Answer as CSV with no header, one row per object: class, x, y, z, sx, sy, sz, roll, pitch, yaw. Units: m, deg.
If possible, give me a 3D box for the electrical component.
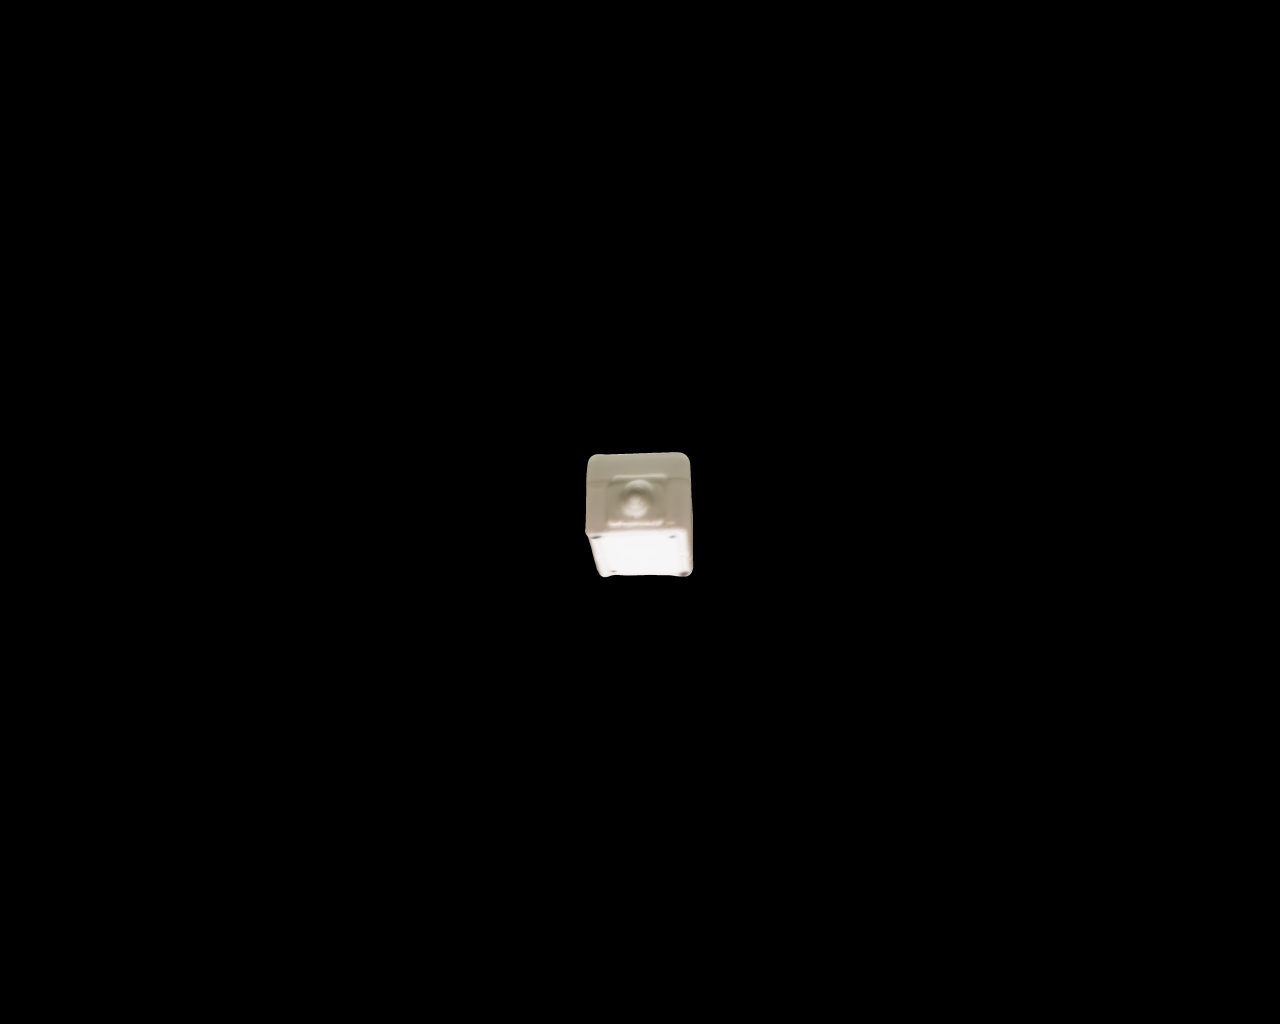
electrical component,0.001,-0.003,0.650,0.062,0.061,0.096,-1,-23,3
